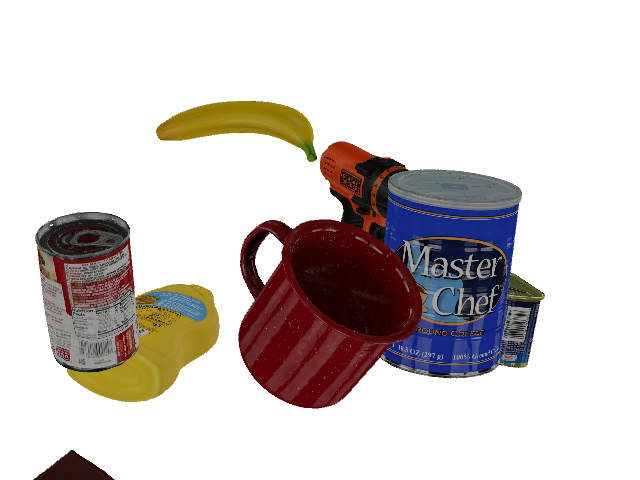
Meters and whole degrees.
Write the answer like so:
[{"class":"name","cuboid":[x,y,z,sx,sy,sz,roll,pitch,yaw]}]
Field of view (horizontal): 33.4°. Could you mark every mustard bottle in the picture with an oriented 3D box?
[{"class":"mustard bottle","cuboid":[-0.150,0.085,1.006,0.096,0.058,0.191,9,21,18]}]

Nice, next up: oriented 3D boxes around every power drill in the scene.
[{"class":"power drill","cuboid":[0.058,0.009,1.081,0.057,0.188,0.185,-8,27,-32]}]

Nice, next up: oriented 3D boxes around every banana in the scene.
[{"class":"banana","cuboid":[-0.089,-0.133,1.222,0.198,0.037,0.069,8,42,18]}]

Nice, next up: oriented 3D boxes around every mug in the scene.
[{"class":"mug","cuboid":[-0.007,0.040,0.650,0.093,0.117,0.082,-29,-20,-49]}]

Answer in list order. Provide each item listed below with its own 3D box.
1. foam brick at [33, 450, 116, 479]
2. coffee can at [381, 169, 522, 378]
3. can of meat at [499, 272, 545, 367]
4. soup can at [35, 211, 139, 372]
[{"class":"foam brick","cuboid":[-0.095,0.138,0.452,0.078,0.051,0.052,25,45,32]},{"class":"coffee can","cuboid":[0.098,0.023,0.839,0.103,0.140,0.103,4,16,-1]},{"class":"can of meat","cuboid":[0.201,0.086,1.193,0.057,0.084,0.102,4,14,-18]},{"class":"soup can","cuboid":[-0.172,0.039,0.798,0.068,0.102,0.068,0,28,0]}]
